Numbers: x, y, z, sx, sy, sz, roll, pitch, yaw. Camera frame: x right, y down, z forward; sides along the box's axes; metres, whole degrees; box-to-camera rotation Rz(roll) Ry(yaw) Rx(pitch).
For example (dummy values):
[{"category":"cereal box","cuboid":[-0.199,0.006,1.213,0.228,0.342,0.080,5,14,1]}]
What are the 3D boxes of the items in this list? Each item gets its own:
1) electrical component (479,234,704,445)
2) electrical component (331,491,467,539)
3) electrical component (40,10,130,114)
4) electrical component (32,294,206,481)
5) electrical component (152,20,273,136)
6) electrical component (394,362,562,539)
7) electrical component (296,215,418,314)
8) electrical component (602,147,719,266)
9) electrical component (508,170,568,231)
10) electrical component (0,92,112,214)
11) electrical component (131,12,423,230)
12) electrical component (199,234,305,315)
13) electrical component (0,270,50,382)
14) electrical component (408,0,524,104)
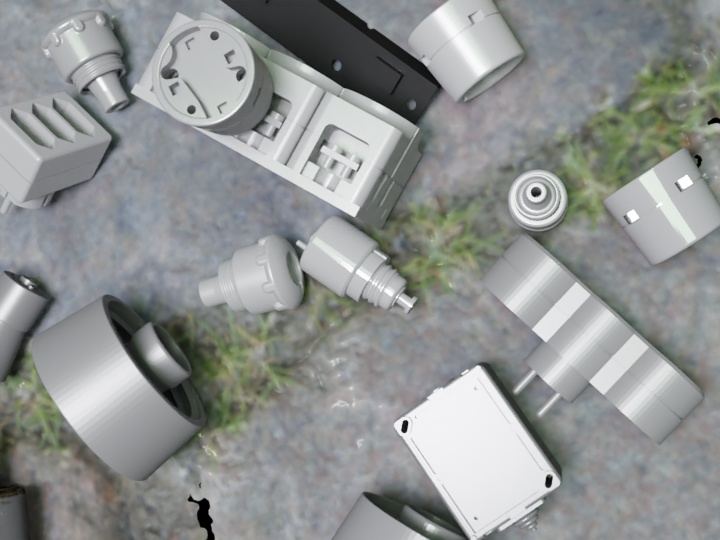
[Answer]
[{"category":"electrical component","cuboid":[0.120,0.051,0.619,0.138,0.052,0.073,43,95,10]},{"category":"electrical component","cuboid":[0.029,0.170,0.610,0.099,0.099,0.064,27,86,11]},{"category":"electrical component","cuboid":[-0.170,-0.131,0.688,0.048,0.048,0.062,-30,89,8]},{"category":"electrical component","cuboid":[-0.136,0.064,0.642,0.060,0.108,0.108,-37,81,1]},{"category":"electrical component","cuboid":[-0.076,-0.100,0.573,0.055,0.047,0.055,-1,87,11]},{"category":"electrical component","cuboid":[0.073,0.108,0.621,0.062,0.061,0.096,-36,81,7]},{"category":"electrical component","cuboid":[0.000,0.000,0.650,0.078,0.040,0.040,35,94,10]},{"category":"electrical component","cuboid":[0.175,-0.035,0.613,0.055,0.055,0.047,-34,86,7]},{"category":"electrical component","cuboid":[0.103,-0.041,0.622,0.035,0.061,0.035,-1,87,11]},{"category":"electrical component","cuboid":[-0.208,-0.065,0.685,0.047,0.066,0.076,43,124,9]},{"category":"electrical component","cuboid":[-0.044,-0.090,0.638,0.150,0.089,0.061,29,93,11]},{"category":"electrical component","cuboid":[-0.068,0.007,0.662,0.062,0.048,0.048,-16,85,17]},{"category":"electrical component","cuboid":[-0.231,0.034,0.693,0.044,0.044,0.065,33,89,10]},{"category":"electrical component","cuboid":[0.064,-0.132,0.638,0.055,0.055,0.047,-35,85,7]}]
